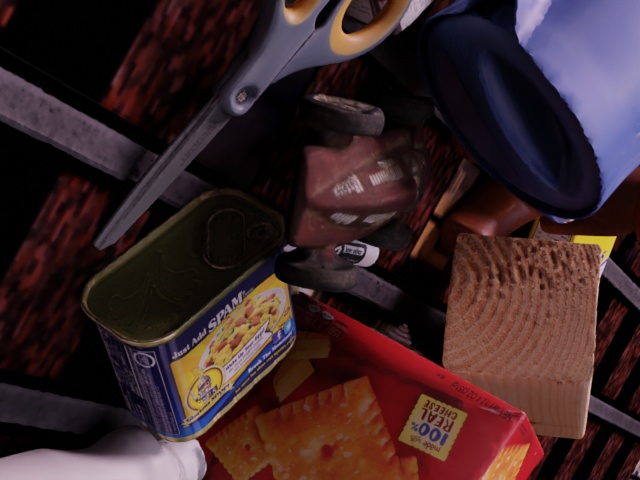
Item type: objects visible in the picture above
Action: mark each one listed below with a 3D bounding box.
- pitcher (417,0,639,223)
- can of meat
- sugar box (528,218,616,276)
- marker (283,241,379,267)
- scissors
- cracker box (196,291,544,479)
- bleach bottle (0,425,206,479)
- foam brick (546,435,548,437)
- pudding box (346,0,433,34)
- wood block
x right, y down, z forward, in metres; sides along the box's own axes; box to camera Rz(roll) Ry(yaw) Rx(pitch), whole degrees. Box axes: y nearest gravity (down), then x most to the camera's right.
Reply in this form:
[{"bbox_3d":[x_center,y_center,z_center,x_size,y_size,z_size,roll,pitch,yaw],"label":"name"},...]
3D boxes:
[{"bbox_3d":[0.184,-0.126,0.589,0.242,0.145,0.149,-39,-177,-13],"label":"pitcher"},{"bbox_3d":[-0.059,0.038,0.528,0.102,0.058,0.084,-41,144,-29],"label":"can of meat"},{"bbox_3d":[0.210,-0.010,0.871,0.093,0.048,0.176,-12,122,-50],"label":"sugar box"},{"bbox_3d":[-0.004,0.001,0.609,0.120,0.020,0.020,11,105,-56],"label":"marker"},{"bbox_3d":[-0.022,-0.071,0.498,0.096,0.016,0.202,12,116,-51],"label":"scissors"},{"bbox_3d":[-0.006,0.152,0.586,0.213,0.164,0.072,-52,144,-15],"label":"cracker box"},{"bbox_3d":[-0.147,0.139,0.481,0.250,0.068,0.103,-21,130,-49],"label":"bleach bottle"},{"bbox_3d":[0.163,0.112,0.868,0.051,0.078,0.053,-53,146,-8],"label":"foam brick"},{"bbox_3d":[0.051,-0.173,0.536,0.113,0.039,0.090,-50,145,-20],"label":"pudding box"},{"bbox_3d":[0.142,0.074,0.738,0.206,0.091,0.090,59,37,-67],"label":"wood block"}]
